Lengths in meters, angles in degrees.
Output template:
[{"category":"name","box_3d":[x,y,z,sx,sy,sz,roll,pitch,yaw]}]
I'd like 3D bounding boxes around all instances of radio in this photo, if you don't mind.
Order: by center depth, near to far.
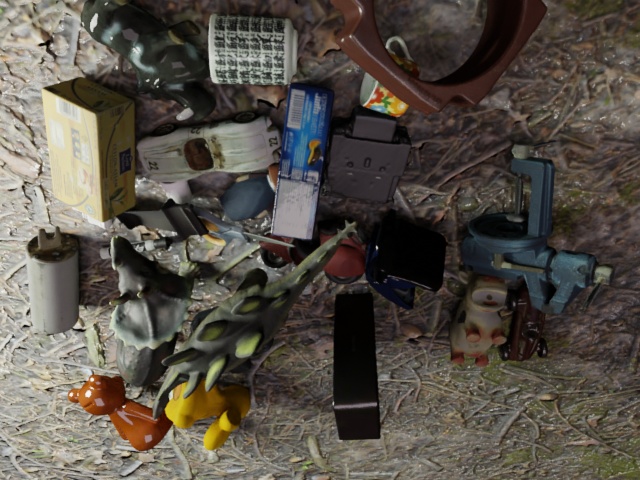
[{"category":"radio","box_3d":[0.063,0.212,0.912,0.073,0.230,0.130,-3,131,7]}]

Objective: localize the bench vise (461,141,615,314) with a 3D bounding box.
[{"category":"bench vise","box_3d":[0.309,-0.018,0.776,0.129,0.224,0.240,-20,115,-33]}]

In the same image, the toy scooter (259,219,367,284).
[{"category":"toy scooter","box_3d":[-0.002,-0.003,0.843,0.184,0.075,0.135,10,128,-3]}]

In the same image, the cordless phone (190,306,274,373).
[{"category":"cordless phone","box_3d":[-0.146,0.200,1.006,0.147,0.089,0.184,-15,137,9]}]

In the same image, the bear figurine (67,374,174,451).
[{"category":"bear figurine","box_3d":[-0.391,0.328,1.084,0.120,0.132,0.195,-40,100,24]}]

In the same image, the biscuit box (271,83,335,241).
[{"category":"biscuit box","box_3d":[-0.024,-0.105,0.723,0.059,0.063,0.202,8,102,-2]}]

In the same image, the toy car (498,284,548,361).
[{"category":"toy car","box_3d":[0.382,0.160,0.986,0.089,0.053,0.201,-6,126,0]}]

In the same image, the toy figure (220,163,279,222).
[{"category":"toy figure","box_3d":[-0.074,-0.080,0.793,0.154,0.058,0.064,-25,130,12]}]

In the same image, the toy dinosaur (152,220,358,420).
[{"category":"toy dinosaur","box_3d":[-0.111,0.123,0.799,0.105,0.198,0.471,44,103,-2]}]

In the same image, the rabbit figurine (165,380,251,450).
[{"category":"rabbit figurine","box_3d":[-0.204,0.315,1.053,0.173,0.162,0.122,23,113,-39]}]

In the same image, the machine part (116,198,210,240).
[{"category":"machine part","box_3d":[-0.239,-0.033,0.810,0.139,0.039,0.084,5,152,19]}]

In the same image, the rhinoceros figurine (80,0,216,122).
[{"category":"rhinoceros figurine","box_3d":[-0.205,-0.227,0.667,0.112,0.073,0.190,-38,119,23]}]

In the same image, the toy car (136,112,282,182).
[{"category":"toy car","box_3d":[-0.154,-0.128,0.754,0.202,0.056,0.073,-7,127,5]}]

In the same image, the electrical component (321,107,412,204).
[{"category":"electrical component","box_3d":[0.064,-0.120,0.763,0.115,0.058,0.134,4,128,-6]}]

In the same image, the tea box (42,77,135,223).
[{"category":"tea box","box_3d":[-0.310,-0.120,0.731,0.098,0.068,0.169,28,130,15]}]

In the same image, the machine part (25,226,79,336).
[{"category":"machine part","box_3d":[-0.442,0.074,0.894,0.079,0.079,0.243,11,126,-9]}]

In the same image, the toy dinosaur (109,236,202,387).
[{"category":"toy dinosaur","box_3d":[-0.288,0.164,0.894,0.131,0.192,0.404,14,125,-8]}]

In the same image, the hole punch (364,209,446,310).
[{"category":"hole punch","box_3d":[0.125,0.036,0.845,0.116,0.142,0.092,21,148,-7]}]

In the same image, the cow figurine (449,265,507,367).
[{"category":"cow figurine","box_3d":[0.274,0.123,0.926,0.086,0.127,0.194,2,142,-1]}]

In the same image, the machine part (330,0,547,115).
[{"category":"machine part","box_3d":[0.129,-0.260,0.598,0.201,0.087,0.201,34,97,-20]}]
